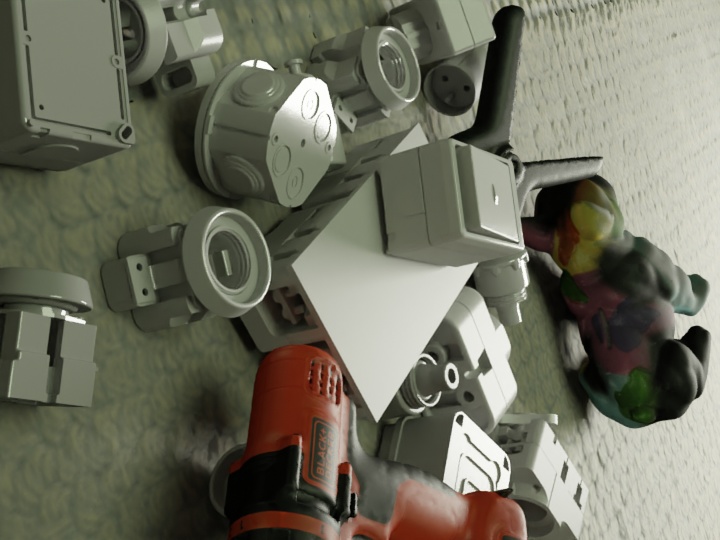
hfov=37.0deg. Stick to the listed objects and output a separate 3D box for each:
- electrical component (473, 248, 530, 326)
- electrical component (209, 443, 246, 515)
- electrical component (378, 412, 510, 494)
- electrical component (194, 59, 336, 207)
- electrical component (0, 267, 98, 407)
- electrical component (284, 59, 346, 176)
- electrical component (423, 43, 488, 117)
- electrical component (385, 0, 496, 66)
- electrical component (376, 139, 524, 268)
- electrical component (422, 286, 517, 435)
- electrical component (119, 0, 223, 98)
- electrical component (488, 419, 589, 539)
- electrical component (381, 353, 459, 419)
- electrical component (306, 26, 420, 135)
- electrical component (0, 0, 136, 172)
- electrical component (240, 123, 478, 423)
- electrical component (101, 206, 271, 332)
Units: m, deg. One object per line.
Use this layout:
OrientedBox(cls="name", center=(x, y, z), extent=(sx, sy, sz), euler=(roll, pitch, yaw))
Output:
OrientedBox(cls="electrical component", center=(0.113, 0.013, 0.848), extent=(0.048, 0.048, 0.062), euler=(-34, 114, -54))
OrientedBox(cls="electrical component", center=(-0.052, 0.119, 0.577), extent=(0.046, 0.040, 0.040), euler=(42, 47, -48))
OrientedBox(cls="electrical component", center=(0.048, 0.157, 0.692), extent=(0.078, 0.057, 0.113), euler=(45, 45, -37))
OrientedBox(cls="electrical component", center=(-0.053, -0.077, 0.611), extent=(0.080, 0.051, 0.080), euler=(-41, 139, -49))
OrientedBox(cls="electrical component", center=(-0.143, 0.030, 0.470), extent=(0.066, 0.048, 0.055), euler=(19, 72, -52))
OrientedBox(cls="electrical component", center=(-0.034, -0.093, 0.673), extent=(0.040, 0.040, 0.078), euler=(-8, 85, -56))
OrientedBox(cls="electrical component", center=(0.086, -0.159, 0.866), extent=(0.043, 0.043, 0.081), euler=(63, 36, -19))
OrientedBox(cls="electrical component", center=(0.043, -0.175, 0.792), extent=(0.076, 0.083, 0.047), euler=(-24, 102, -17))
OrientedBox(cls="electrical component", center=(0.064, -0.039, 0.667), extent=(0.096, 0.061, 0.061), euler=(9, 71, -54))
OrientedBox(cls="electrical component", center=(0.069, 0.063, 0.757), extent=(0.059, 0.054, 0.095), euler=(-41, 113, -53))
OrientedBox(cls="electrical component", center=(-0.113, -0.127, 0.557), extent=(0.057, 0.058, 0.078), euler=(-34, 107, -57))
OrientedBox(cls="electrical component", center=(0.130, 0.165, 0.813), extent=(0.089, 0.050, 0.055), euler=(56, 39, -28))
OrientedBox(cls="electrical component", center=(0.033, 0.072, 0.694), extent=(0.043, 0.062, 0.043), euler=(23, 61, -50))
OrientedBox(cls="electrical component", center=(0.003, -0.130, 0.725), extent=(0.058, 0.057, 0.078), euler=(45, 45, -38))
OrientedBox(cls="electrical component", center=(-0.149, -0.097, 0.489), extent=(0.062, 0.061, 0.096), euler=(4, 76, -55))
OrientedBox(cls="electrical component", center=(0.000, 0.000, 0.673), extent=(0.105, 0.060, 0.186), euler=(63, 36, -19))
OrientedBox(cls="electrical component", center=(-0.084, -0.001, 0.555), extent=(0.078, 0.057, 0.058), euler=(-13, 89, -56))
